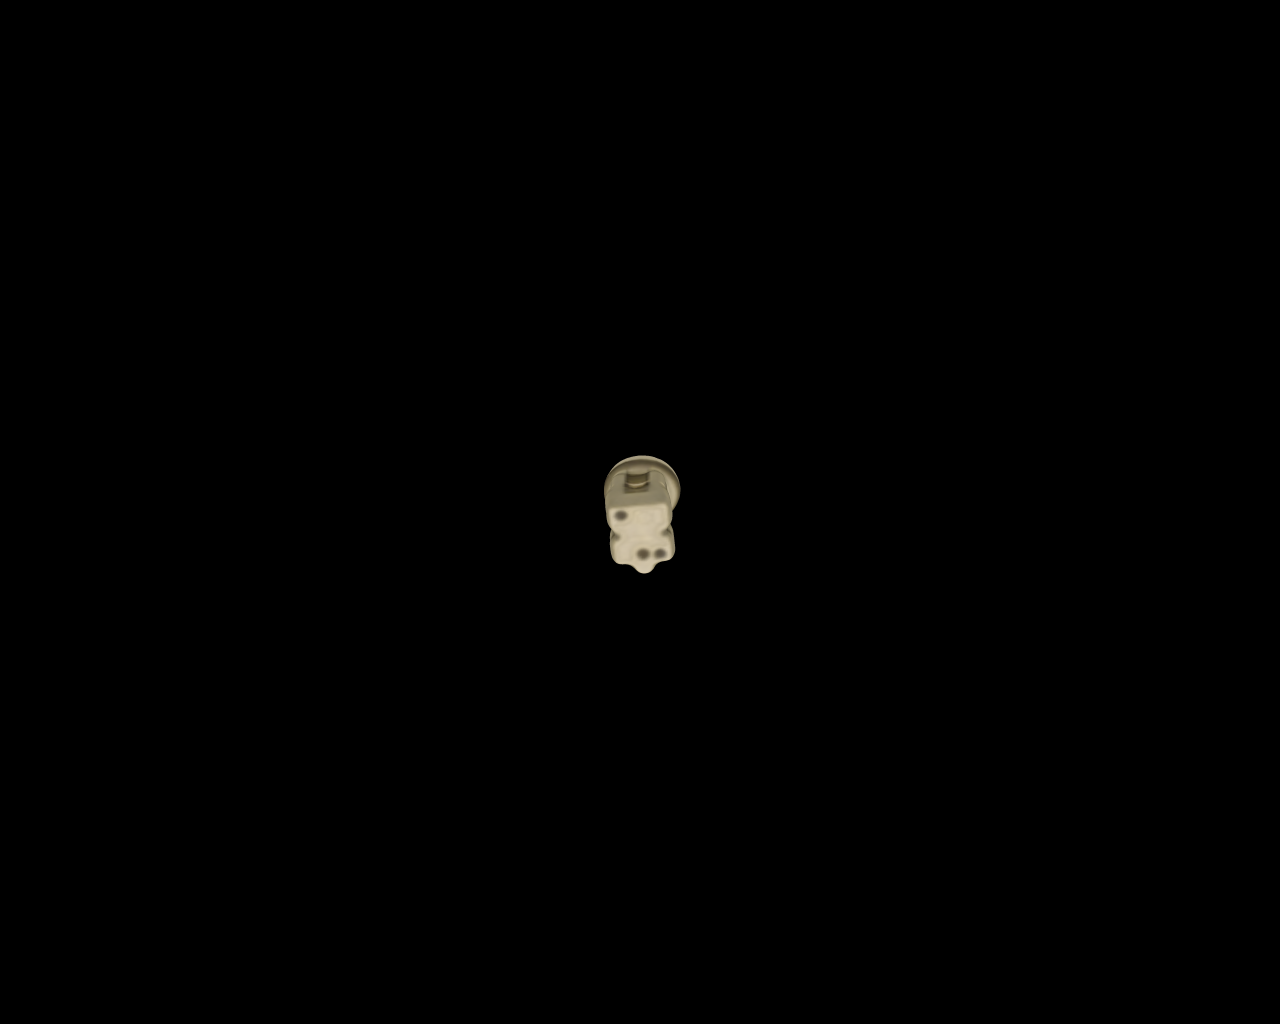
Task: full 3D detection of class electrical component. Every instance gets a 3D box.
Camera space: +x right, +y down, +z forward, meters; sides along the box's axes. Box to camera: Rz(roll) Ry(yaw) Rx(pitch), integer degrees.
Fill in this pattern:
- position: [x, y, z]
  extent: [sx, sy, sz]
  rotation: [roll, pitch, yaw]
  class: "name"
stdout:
- position: [0.001, -0.003, 0.650]
  extent: [0.048, 0.066, 0.055]
  rotation: [-3, 36, 2]
  class: "electrical component"
